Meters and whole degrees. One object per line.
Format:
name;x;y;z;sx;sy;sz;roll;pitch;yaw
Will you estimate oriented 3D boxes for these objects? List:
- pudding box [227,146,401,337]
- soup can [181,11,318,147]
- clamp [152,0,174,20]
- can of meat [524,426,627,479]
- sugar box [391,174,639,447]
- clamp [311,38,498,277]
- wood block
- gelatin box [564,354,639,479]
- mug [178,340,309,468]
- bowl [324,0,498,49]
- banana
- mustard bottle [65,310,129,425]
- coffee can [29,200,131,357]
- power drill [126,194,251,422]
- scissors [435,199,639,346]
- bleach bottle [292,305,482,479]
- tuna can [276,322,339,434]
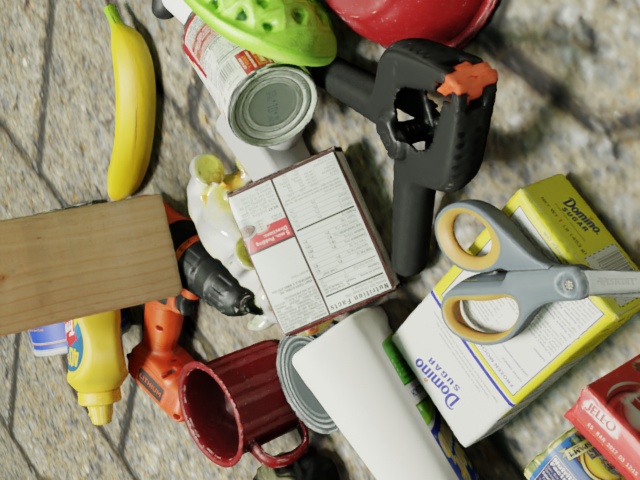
pudding box;-0.005;0.001;0.763;0.039;0.090;0.113;-28;-85;-81
soup can;-0.051;-0.121;0.754;0.102;0.068;0.069;58;145;42
clamp;-0.116;-0.256;0.835;0.172;0.039;0.120;-31;90;52
can of meat;0.175;0.135;0.584;0.084;0.101;0.057;52;141;27
sugar box;0.119;0.049;0.664;0.093;0.048;0.176;57;144;18
clamp;0.059;-0.058;0.663;0.164;0.036;0.210;68;162;-2
wood block;-0.231;0.027;0.883;0.091;0.205;0.090;-13;90;55
gelatin box;0.185;0.094;0.560;0.073;0.089;0.030;48;139;28
mug;-0.054;0.142;0.899;0.117;0.081;0.093;45;137;31
bowl;0.038;-0.186;0.653;0.162;0.055;0.162;27;126;44
banana;-0.174;-0.112;0.981;0.070;0.037;0.198;-128;38;-51
mustard bottle;-0.216;0.080;1.017;0.096;0.058;0.191;-179;83;-66
coffee can;-0.264;0.039;1.106;0.103;0.102;0.140;-5;102;53
power drill;-0.122;0.071;0.978;0.185;0.057;0.188;38;130;42
scissors;0.126;0.006;0.579;0.202;0.016;0.096;-29;80;55
bleach bottle;0.079;0.167;0.742;0.068;0.102;0.251;-36;83;11
tuna can;0.004;0.108;0.848;0.086;0.033;0.086;26;126;44
